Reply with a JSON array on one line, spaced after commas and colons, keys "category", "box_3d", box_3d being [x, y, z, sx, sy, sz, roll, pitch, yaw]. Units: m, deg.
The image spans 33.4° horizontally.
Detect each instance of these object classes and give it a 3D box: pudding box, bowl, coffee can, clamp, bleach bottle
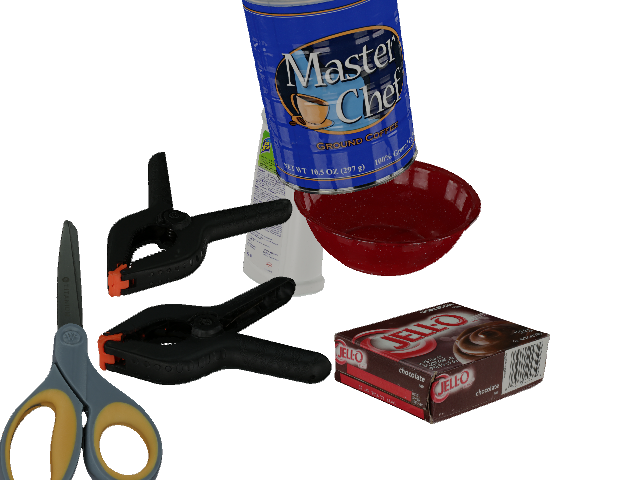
[{"category": "pudding box", "box_3d": [0.079, 0.076, 0.695, 0.113, 0.039, 0.090, -9, 18, -40]}, {"category": "bowl", "box_3d": [0.056, -0.015, 0.933, 0.162, 0.055, 0.162, 2, 30, -1]}, {"category": "coffee can", "box_3d": [0.007, -0.117, 0.724, 0.103, 0.140, 0.103, -8, 30, 5]}, {"category": "clamp", "box_3d": [-0.148, -0.016, 1.037, 0.165, 0.036, 0.209, 25, 40, 23]}, {"category": "bleach bottle", "box_3d": [-0.032, -0.071, 1.202, 0.067, 0.251, 0.103, -9, 23, -40]}, {"category": "clamp", "box_3d": [-0.083, 0.069, 0.821, 0.171, 0.039, 0.120, 1, 27, -8]}]

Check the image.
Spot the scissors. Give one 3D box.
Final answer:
[{"category": "scissors", "box_3d": [-0.129, 0.070, 0.624, 0.096, 0.201, 0.016, 15, -44, -7]}]
